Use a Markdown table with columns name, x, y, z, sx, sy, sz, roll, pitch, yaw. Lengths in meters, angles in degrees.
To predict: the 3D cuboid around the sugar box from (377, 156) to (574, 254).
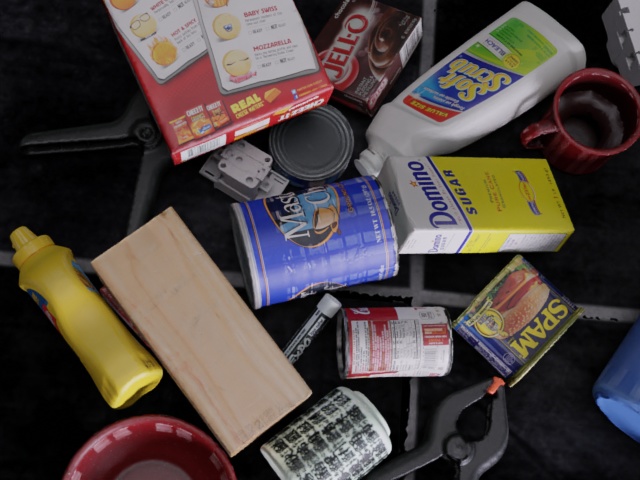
| name | x | y | z | sx | sy | sz | roll | pitch | yaw |
| --- | --- | --- | --- | --- | --- | --- | --- | --- | --- |
| sugar box | 0.151 | -0.035 | 1.041 | 0.176 | 0.048 | 0.093 | 0 | 54 | -22 |

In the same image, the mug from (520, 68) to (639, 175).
| name | x | y | z | sx | sy | sz | roll | pitch | yaw |
| --- | --- | --- | --- | --- | --- | --- | --- | --- | --- |
| mug | 0.259 | -0.113 | 1.084 | 0.117 | 0.081 | 0.093 | -15 | 76 | -9 |

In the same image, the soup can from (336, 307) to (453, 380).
| name | x | y | z | sx | sy | sz | roll | pitch | yaw |
| --- | --- | --- | --- | --- | --- | --- | --- | --- | --- |
| soup can | 0.070 | 0.097 | 1.015 | 0.102 | 0.068 | 0.068 | -1 | 74 | -6 |

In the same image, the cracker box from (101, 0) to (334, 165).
| name | x | y | z | sx | sy | sz | roll | pitch | yaw |
| --- | --- | --- | --- | --- | --- | --- | --- | --- | --- |
| cracker box | -0.106 | -0.199 | 1.005 | 0.164 | 0.072 | 0.214 | -24 | 85 | -9 |

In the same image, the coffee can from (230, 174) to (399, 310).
| name | x | y | z | sx | sy | sz | roll | pitch | yaw |
| --- | --- | --- | --- | --- | --- | --- | --- | --- | --- |
| coffee can | -0.007 | 0.001 | 1.017 | 0.140 | 0.103 | 0.103 | -12 | 76 | -9 |

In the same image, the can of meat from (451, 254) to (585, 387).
| name | x | y | z | sx | sy | sz | roll | pitch | yaw |
| --- | --- | --- | --- | --- | --- | --- | --- | --- | --- |
| can of meat | 0.191 | 0.077 | 1.038 | 0.084 | 0.057 | 0.102 | 44 | 74 | 10 |

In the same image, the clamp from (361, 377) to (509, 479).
| name | x | y | z | sx | sy | sz | roll | pitch | yaw |
| --- | --- | --- | --- | --- | --- | --- | --- | --- | --- |
| clamp | 0.116 | 0.199 | 1.006 | 0.120 | 0.039 | 0.171 | 27 | 68 | -3 |

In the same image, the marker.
| name | x | y | z | sx | sy | sz | roll | pitch | yaw |
| --- | --- | --- | --- | --- | --- | --- | --- | --- | --- |
| marker | -0.023 | 0.103 | 1.009 | 0.020 | 0.020 | 0.121 | 39 | 98 | 6 |

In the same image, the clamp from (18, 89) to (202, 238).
| name | x | y | z | sx | sy | sz | roll | pitch | yaw |
| --- | --- | --- | --- | --- | --- | --- | --- | --- | --- |
| clamp | -0.183 | -0.103 | 1.065 | 0.164 | 0.036 | 0.209 | 39 | 73 | 6 |

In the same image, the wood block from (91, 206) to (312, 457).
| name | x | y | z | sx | sy | sz | roll | pitch | yaw |
| --- | --- | --- | --- | --- | --- | --- | --- | --- | --- |
| wood block | -0.105 | 0.085 | 0.960 | 0.090 | 0.091 | 0.206 | -36 | 82 | -11 |

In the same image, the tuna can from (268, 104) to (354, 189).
| name | x | y | z | sx | sy | sz | roll | pitch | yaw |
| --- | --- | --- | --- | --- | --- | --- | --- | --- | --- |
| tuna can | -0.010 | -0.095 | 1.080 | 0.086 | 0.034 | 0.086 | 1 | 74 | -5 |

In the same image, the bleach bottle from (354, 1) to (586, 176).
| name | x | y | z | sx | sy | sz | roll | pitch | yaw |
| --- | --- | --- | --- | --- | --- | --- | --- | --- | --- |
| bleach bottle | 0.145 | -0.137 | 1.087 | 0.250 | 0.068 | 0.103 | -37 | 65 | -12 |

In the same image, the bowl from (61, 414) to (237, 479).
| name | x | y | z | sx | sy | sz | roll | pitch | yaw |
| --- | --- | --- | --- | --- | --- | --- | --- | --- | --- |
| bowl | -0.153 | 0.241 | 0.961 | 0.162 | 0.055 | 0.162 | 1 | 74 | -5 |

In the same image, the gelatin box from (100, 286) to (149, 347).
| name | x | y | z | sx | sy | sz | roll | pitch | yaw |
| --- | --- | --- | --- | --- | --- | --- | --- | --- | --- |
| gelatin box | -0.155 | 0.048 | 1.029 | 0.089 | 0.030 | 0.073 | -42 | 82 | -14 |

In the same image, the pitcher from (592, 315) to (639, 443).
| name | x | y | z | sx | sy | sz | roll | pitch | yaw |
| --- | --- | --- | --- | --- | --- | --- | --- | --- | --- |
| pitcher | 0.378 | 0.091 | 1.022 | 0.149 | 0.145 | 0.242 | 36 | 78 | 18 |

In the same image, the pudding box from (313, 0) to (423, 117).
| name | x | y | z | sx | sy | sz | roll | pitch | yaw |
| --- | --- | --- | --- | --- | --- | --- | --- | --- | --- |
| pudding box | 0.041 | -0.192 | 1.097 | 0.090 | 0.039 | 0.113 | 26 | 71 | 22 |

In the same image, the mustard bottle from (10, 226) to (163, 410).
| name | x | y | z | sx | sy | sz | roll | pitch | yaw |
| --- | --- | --- | --- | --- | --- | --- | --- | --- | --- |
| mustard bottle | -0.223 | 0.065 | 0.983 | 0.058 | 0.096 | 0.192 | -37 | 81 | -11 |
